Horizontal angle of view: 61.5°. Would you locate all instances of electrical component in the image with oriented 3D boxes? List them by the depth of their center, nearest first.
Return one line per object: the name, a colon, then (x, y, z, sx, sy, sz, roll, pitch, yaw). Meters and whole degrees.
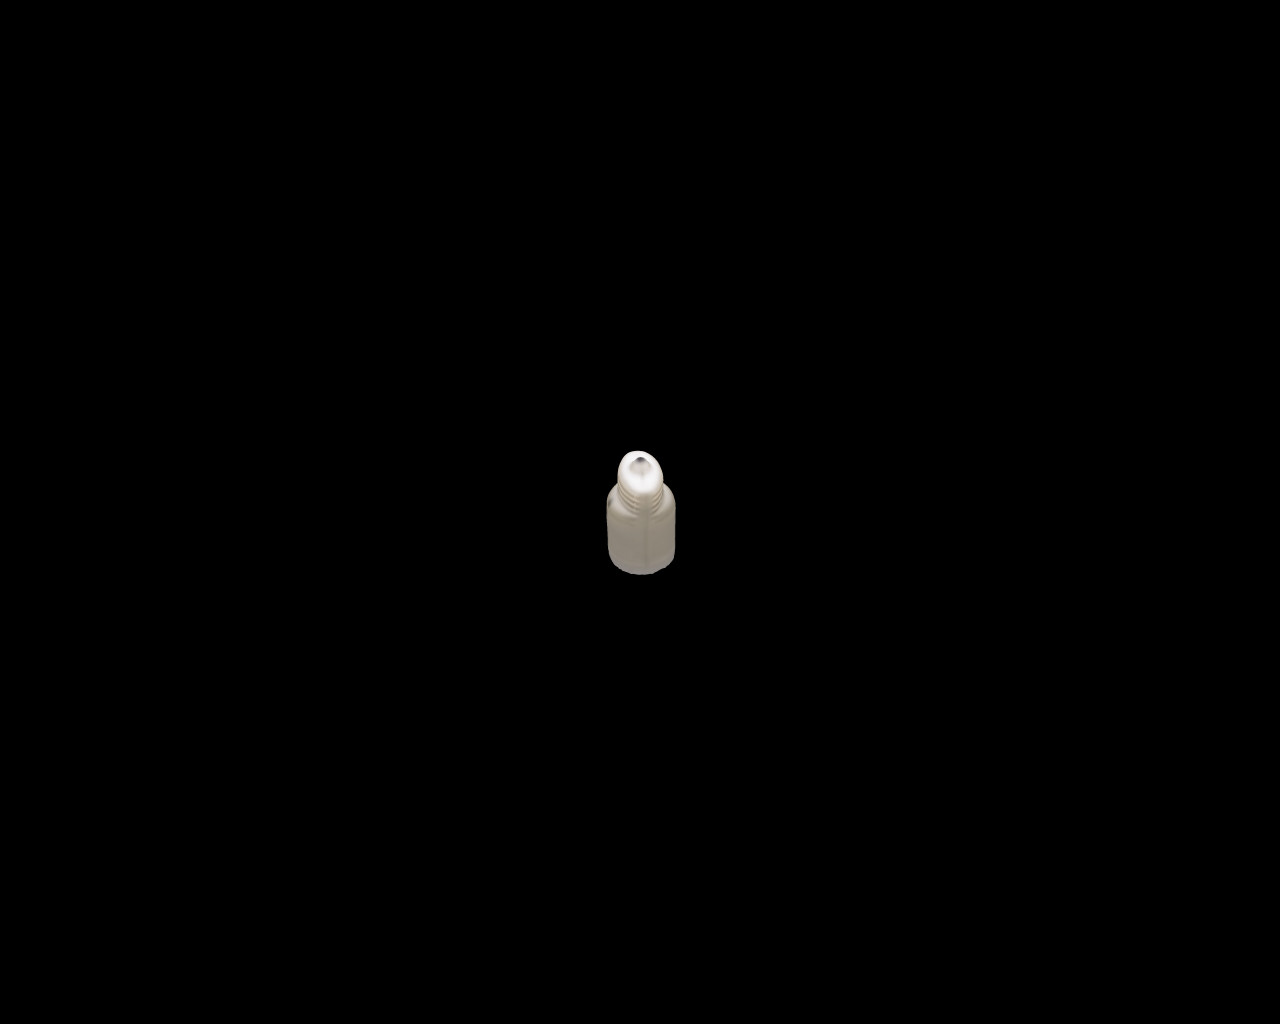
electrical component: (0.001, -0.003, 0.650, 0.043, 0.080, 0.043, 0, 43, 0)
